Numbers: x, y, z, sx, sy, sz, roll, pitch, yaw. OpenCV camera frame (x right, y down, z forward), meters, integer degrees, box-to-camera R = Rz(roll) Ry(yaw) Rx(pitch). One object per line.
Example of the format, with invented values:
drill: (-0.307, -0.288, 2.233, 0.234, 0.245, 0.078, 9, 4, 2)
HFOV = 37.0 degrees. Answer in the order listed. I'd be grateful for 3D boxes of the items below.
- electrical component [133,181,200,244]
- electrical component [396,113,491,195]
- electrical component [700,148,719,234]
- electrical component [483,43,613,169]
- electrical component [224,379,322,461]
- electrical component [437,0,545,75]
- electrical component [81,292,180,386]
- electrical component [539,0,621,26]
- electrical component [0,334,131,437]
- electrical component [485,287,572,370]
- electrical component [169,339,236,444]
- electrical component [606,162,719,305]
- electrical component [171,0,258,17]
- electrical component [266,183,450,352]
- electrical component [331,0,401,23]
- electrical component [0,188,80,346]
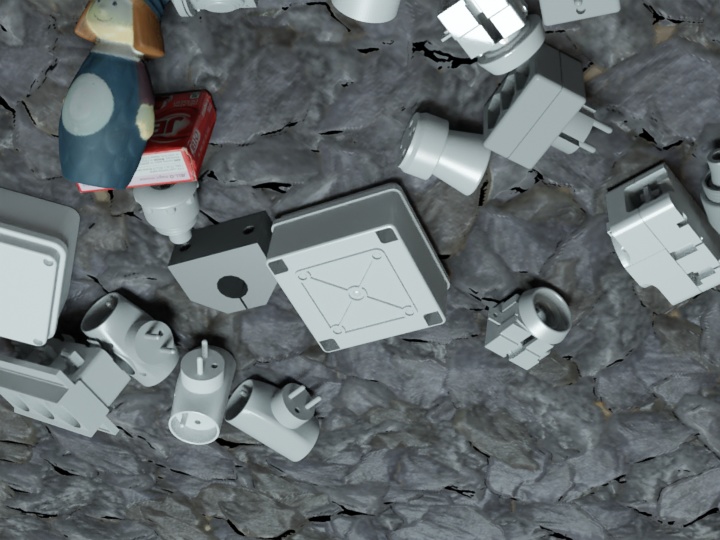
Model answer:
electrical component: (-0.142, -0.046, 0.812, 0.048, 0.048, 0.062, 0, 139, 7)
electrical component: (0.058, -0.082, 0.753, 0.055, 0.045, 0.045, 19, 132, -10)
electrical component: (0.259, -0.057, 0.751, 0.043, 0.043, 0.062, -18, 127, 22)
electrical component: (0.132, -0.103, 0.722, 0.077, 0.047, 0.065, 24, 131, -14)
electrical component: (-0.067, 0.126, 0.960, 0.077, 0.043, 0.079, 36, 126, -23)
electrical component: (0.085, -0.158, 0.681, 0.066, 0.048, 0.055, -29, 115, 29)
electrical component: (-0.183, 0.060, 0.901, 0.079, 0.044, 0.077, 1, 141, 48)
electrical component: (0.125, -0.182, 0.631, 0.047, 0.075, 0.083, -8, 131, 14)
electrical component: (-0.255, 0.093, 0.910, 0.121, 0.063, 0.078, 6, 141, 44)
electrical component: (0.135, 0.044, 0.858, 0.066, 0.048, 0.055, 29, 137, -19)
electrical component: (-0.134, 0.094, 0.915, 0.043, 0.077, 0.079, 7, 132, 1)
electrical component: (0.220, -0.023, 0.782, 0.056, 0.050, 0.089, -30, 122, 29)
electrical component: (-0.090, -0.194, 0.646, 0.051, 0.080, 0.080, -2, 132, 1)
electrical component: (0.000, 0.000, 0.827, 0.109, 0.056, 0.108, -16, 128, 20)
electrical component: (0.011, -0.197, 0.654, 0.043, 0.043, 0.081, 13, 133, -5)
electrical component: (-0.274, 0.000, 0.860, 0.078, 0.057, 0.113, 16, 132, -7)
